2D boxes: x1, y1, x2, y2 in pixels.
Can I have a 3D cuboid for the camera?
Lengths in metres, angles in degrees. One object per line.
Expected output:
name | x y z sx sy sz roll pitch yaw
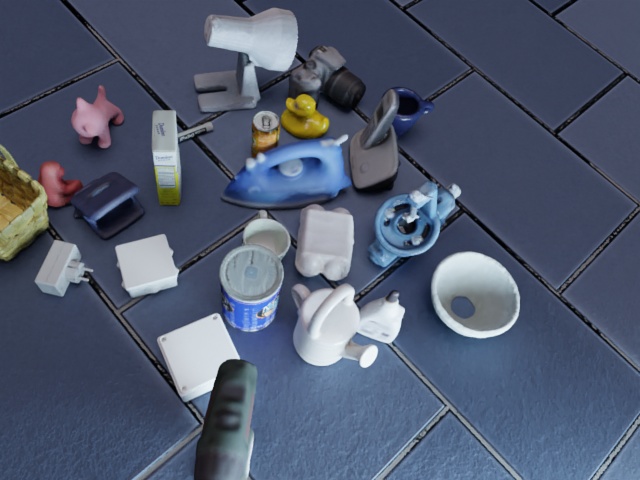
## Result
camera | 0.023 -0.347 1.251 0.136 0.101 0.143 38 63 12

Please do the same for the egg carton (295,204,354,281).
egg carton | 0.010 0.004 1.078 0.107 0.069 0.150 7 61 -5

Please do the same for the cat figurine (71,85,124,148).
cat figurine | -0.439 -0.242 1.113 0.067 0.118 0.128 12 61 -2

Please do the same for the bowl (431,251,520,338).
bowl | 0.276 0.110 1.059 0.167 0.075 0.167 4 61 -7

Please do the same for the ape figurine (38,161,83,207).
ape figurine | -0.484 -0.109 1.049 0.077 0.092 0.076 37 63 11

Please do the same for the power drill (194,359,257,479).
power drill | -0.134 0.297 0.818 0.075 0.208 0.229 8 61 -4

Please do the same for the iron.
iron | -0.064 -0.140 1.103 0.259 0.141 0.118 -13 65 -15

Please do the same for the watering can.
watering can | 0.021 0.135 0.938 0.172 0.194 0.101 25 61 5

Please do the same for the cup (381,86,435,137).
cup | 0.181 -0.268 1.236 0.118 0.095 0.091 -3 62 -10

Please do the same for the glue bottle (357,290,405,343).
glue bottle | 0.109 0.124 0.969 0.078 0.173 0.037 21 61 3

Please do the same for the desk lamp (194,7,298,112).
desk lamp | -0.155 -0.372 1.172 0.203 0.213 0.118 -10 64 -14

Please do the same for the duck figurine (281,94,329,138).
duck figurine | -0.029 -0.268 1.209 0.104 0.086 0.077 17 61 1

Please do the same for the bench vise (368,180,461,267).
bench vise | 0.181 -0.064 1.055 0.121 0.220 0.208 31 62 9

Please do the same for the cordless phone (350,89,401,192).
cordless phone | 0.120 -0.195 1.136 0.094 0.185 0.147 -1 62 -9

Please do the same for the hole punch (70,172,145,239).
hole punch | -0.392 -0.073 1.044 0.101 0.091 0.109 42 64 14
